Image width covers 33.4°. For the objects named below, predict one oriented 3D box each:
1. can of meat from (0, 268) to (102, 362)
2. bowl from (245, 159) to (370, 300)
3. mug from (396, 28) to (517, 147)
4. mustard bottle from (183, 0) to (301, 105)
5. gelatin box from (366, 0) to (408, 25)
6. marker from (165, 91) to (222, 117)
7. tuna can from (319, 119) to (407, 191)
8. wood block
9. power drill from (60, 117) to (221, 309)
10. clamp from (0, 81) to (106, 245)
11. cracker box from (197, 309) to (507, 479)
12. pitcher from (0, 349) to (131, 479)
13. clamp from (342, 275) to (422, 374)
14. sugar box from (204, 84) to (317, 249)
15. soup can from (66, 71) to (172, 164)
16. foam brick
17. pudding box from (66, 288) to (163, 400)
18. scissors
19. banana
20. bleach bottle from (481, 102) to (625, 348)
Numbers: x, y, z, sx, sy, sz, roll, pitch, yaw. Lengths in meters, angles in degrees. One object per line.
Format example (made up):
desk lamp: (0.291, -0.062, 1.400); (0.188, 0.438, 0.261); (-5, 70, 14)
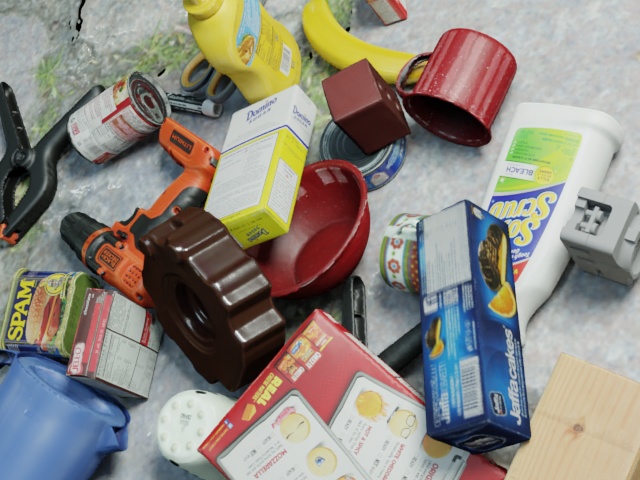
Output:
can of meat: (-0.293, 0.083, 1.165); (0.084, 0.057, 0.102); (0, 70, 24)
bowl: (-0.007, 0.001, 1.037); (0.162, 0.055, 0.162); (-27, 41, 25)
mug: (0.128, -0.151, 1.029); (0.117, 0.093, 0.081); (17, 74, 35)
mustard bottle: (-0.085, -0.212, 1.098); (0.058, 0.191, 0.096); (-2, 69, 26)
gelatin box: (0.062, -0.283, 1.123); (0.030, 0.073, 0.089); (-15, 65, 22)
marker: (-0.164, -0.159, 1.219); (0.121, 0.020, 0.020); (15, 77, 31)
tuna can: (0.043, -0.094, 1.080); (0.086, 0.033, 0.086); (-10, 66, 23)
wood block: (0.200, 0.208, 0.847); (0.091, 0.090, 0.206); (21, 81, 32)
power drill: (-0.188, -0.037, 1.161); (0.185, 0.057, 0.187); (33, 89, 37)
clamp: (-0.336, -0.098, 1.270); (0.165, 0.036, 0.210); (-2, 71, 26)
cracker box: (0.028, 0.190, 0.918); (0.214, 0.072, 0.164); (41, 93, 14)
pitcher: (-0.315, 0.238, 1.073); (0.243, 0.144, 0.149); (-57, 25, -1)
clamp: (0.049, 0.122, 0.984); (0.120, 0.039, 0.171); (9, 79, 45)
sugar box: (-0.061, -0.071, 1.076); (0.093, 0.048, 0.176); (-19, 39, 34)
soup can: (-0.227, -0.137, 1.204); (0.102, 0.068, 0.068); (-28, 60, 27)
foam brick: (0.044, -0.128, 1.025); (0.051, 0.078, 0.053); (-26, 61, 17)
pudding box: (-0.204, 0.107, 1.076); (0.039, 0.113, 0.090); (4, 72, 24)
scissors: (-0.102, -0.239, 1.217); (0.096, 0.016, 0.201); (-2, 60, 33)
banana: (0.038, -0.208, 1.126); (0.069, 0.037, 0.198); (-48, 57, 4)
bleach bottle: (0.185, 0.005, 0.952); (0.103, 0.068, 0.251); (13, 78, 36)
